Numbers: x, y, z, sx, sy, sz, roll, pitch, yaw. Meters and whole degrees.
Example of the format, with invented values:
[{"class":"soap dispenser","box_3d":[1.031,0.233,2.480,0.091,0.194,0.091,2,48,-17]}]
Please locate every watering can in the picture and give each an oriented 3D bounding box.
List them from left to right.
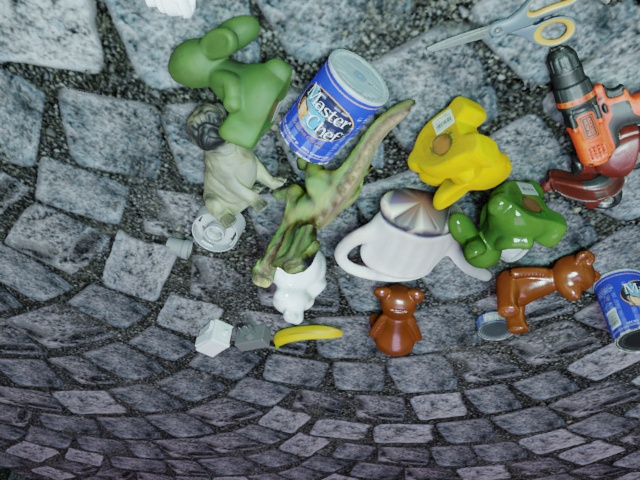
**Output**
[{"class":"watering can","box_3d":[0.204,0.007,0.977,0.348,0.106,0.219,3,139,-13]}]

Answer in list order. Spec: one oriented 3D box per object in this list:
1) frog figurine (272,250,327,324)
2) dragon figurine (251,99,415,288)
[{"class":"frog figurine","box_3d":[-0.053,0.079,1.030,0.136,0.163,0.121,34,129,-28]},{"class":"dragon figurine","box_3d":[0.003,-0.042,0.835,0.121,0.249,0.403,30,135,-19]}]
